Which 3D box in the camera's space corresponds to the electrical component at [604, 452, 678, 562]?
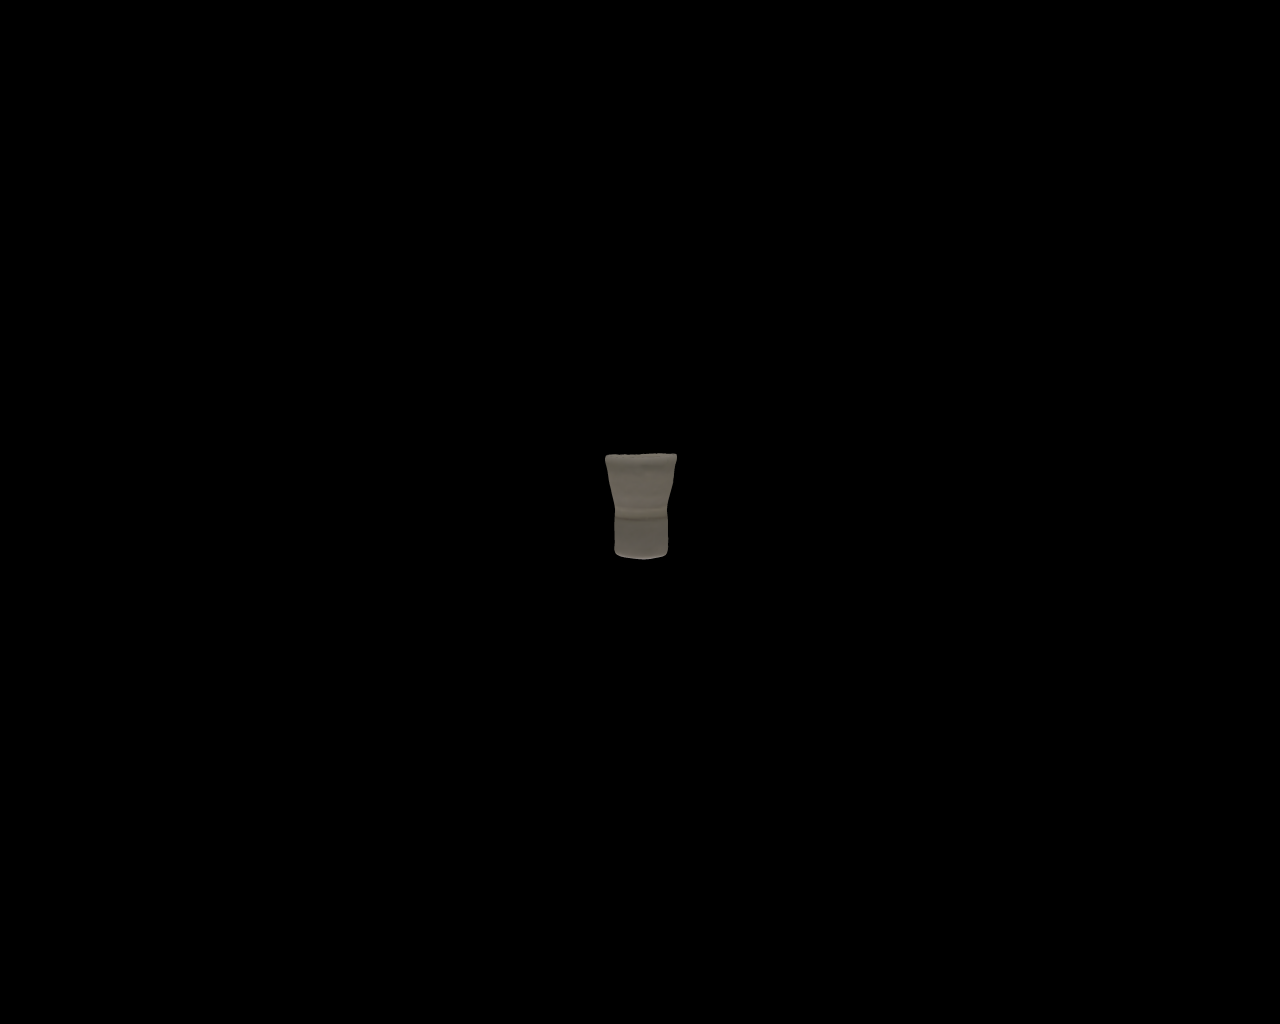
[{"bbox_3d":[0.001,-0.003,0.650,0.044,0.065,0.044,0,7,0],"label":"electrical component"}]
